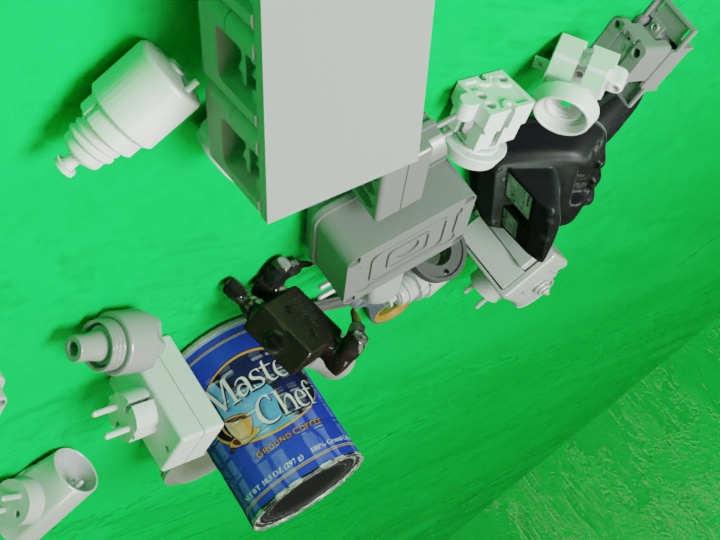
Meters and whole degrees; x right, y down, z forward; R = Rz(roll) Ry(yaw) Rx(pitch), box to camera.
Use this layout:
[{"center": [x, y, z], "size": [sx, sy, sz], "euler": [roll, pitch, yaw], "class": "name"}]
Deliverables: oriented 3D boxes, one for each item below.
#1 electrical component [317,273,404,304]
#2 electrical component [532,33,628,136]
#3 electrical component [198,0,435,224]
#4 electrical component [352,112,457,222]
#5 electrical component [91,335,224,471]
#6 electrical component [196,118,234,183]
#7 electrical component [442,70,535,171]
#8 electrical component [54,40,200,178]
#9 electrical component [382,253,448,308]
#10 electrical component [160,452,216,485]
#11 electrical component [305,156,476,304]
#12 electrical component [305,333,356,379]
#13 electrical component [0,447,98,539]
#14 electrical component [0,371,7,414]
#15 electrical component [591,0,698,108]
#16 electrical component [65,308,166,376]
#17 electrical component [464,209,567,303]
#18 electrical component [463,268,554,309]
[{"center": [0.000, 0.000, 0.852], "size": [0.079, 0.044, 0.077], "euler": [-29, 160, -17], "class": "electrical component"}, {"center": [0.152, -0.130, 0.765], "size": [0.048, 0.066, 0.055], "euler": [99, 15, -64], "class": "electrical component"}, {"center": [-0.021, -0.108, 0.481], "size": [0.089, 0.061, 0.150], "euler": [-25, 142, -24], "class": "electrical component"}, {"center": [0.032, -0.081, 0.712], "size": [0.077, 0.047, 0.065], "euler": [-29, 160, -17], "class": "electrical component"}, {"center": [-0.155, 0.100, 0.770], "size": [0.076, 0.083, 0.047], "euler": [-17, 153, -43], "class": "electrical component"}, {"center": [-0.055, -0.077, 0.581], "size": [0.055, 0.045, 0.045], "euler": [-39, 160, 11], "class": "electrical component"}, {"center": [0.086, -0.103, 0.754], "size": [0.066, 0.048, 0.055], "euler": [-21, 148, -35], "class": "electrical component"}, {"center": [-0.111, -0.073, 0.505], "size": [0.078, 0.040, 0.040], "euler": [-39, 160, 9], "class": "electrical component"}, {"center": [0.049, 0.007, 0.940], "size": [0.078, 0.040, 0.040], "euler": [-38, 164, -30], "class": "electrical component"}, {"center": [-0.147, 0.149, 0.948], "size": [0.080, 0.051, 0.080], "euler": [-31, 160, -12], "class": "electrical component"}, {"center": [0.020, -0.036, 0.782], "size": [0.113, 0.057, 0.078], "euler": [-29, 160, -17], "class": "electrical component"}, {"center": [-0.036, 0.074, 0.970], "size": [0.044, 0.044, 0.065], "euler": [-40, 155, 12], "class": "electrical component"}, {"center": [-0.259, 0.180, 0.842], "size": [0.077, 0.044, 0.079], "euler": [-41, 160, 17], "class": "electrical component"}, {"center": [-0.257, 0.086, 0.609], "size": [0.078, 0.057, 0.113], "euler": [-15, 152, -45], "class": "electrical component"}, {"center": [0.211, -0.166, 0.819], "size": [0.064, 0.042, 0.081], "euler": [-14, 151, -42], "class": "electrical component"}, {"center": [-0.162, 0.048, 0.699], "size": [0.062, 0.043, 0.043], "euler": [-5, 145, -53], "class": "electrical component"}, {"center": [0.137, -0.016, 0.962], "size": [0.062, 0.096, 0.061], "euler": [-40, 160, 13], "class": "electrical component"}, {"center": [0.133, 0.005, 1.032], "size": [0.079, 0.077, 0.044], "euler": [-44, 159, 25], "class": "electrical component"}]
